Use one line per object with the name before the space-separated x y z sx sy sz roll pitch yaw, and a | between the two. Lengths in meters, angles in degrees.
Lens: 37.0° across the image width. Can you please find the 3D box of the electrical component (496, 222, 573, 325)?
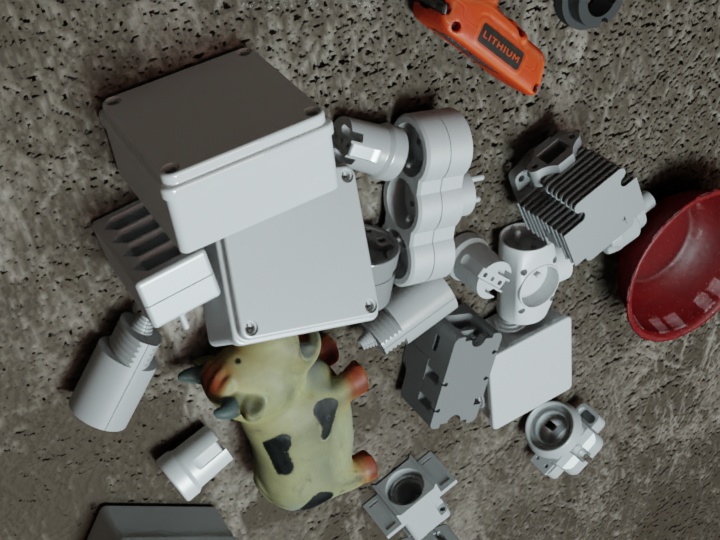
electrical component | 0.153 -0.002 0.913 0.079 0.044 0.077 -21 130 -23

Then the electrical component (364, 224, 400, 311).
electrical component | 0.000 0.000 0.800 0.055 0.055 0.047 -15 131 -27

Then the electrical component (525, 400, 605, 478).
electrical component | 0.195 0.160 1.045 0.078 0.058 0.057 -49 137 3

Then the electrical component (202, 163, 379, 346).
electrical component | -0.052 -0.010 0.721 0.109 0.056 0.108 -9 88 -30

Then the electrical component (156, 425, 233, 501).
electrical component | -0.126 0.146 0.821 0.046 0.040 0.040 -39 134 -15

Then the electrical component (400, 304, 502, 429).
electrical component | 0.073 0.078 0.903 0.050 0.056 0.089 -5 121 -33

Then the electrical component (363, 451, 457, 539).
electrical component | 0.050 0.212 0.988 0.081 0.042 0.063 -37 135 -8

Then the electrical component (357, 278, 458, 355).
electrical component | 0.033 0.036 0.854 0.081 0.043 0.043 -35 134 -10

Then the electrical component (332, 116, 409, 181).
electrical component | 0.005 -0.086 0.755 0.046 0.040 0.040 10 113 -33

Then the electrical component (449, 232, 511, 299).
electrical component | 0.095 -0.003 0.870 0.040 0.046 0.040 -18 128 -25

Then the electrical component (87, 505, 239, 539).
electrical component | -0.166 0.243 0.846 0.109 0.056 0.108 11 112 -40

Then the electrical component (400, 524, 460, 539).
electrical component | 0.061 0.294 1.042 0.089 0.056 0.050 -11 125 -29

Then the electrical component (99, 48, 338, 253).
electrical component | -0.085 -0.075 0.650 0.109 0.108 0.056 -25 134 -19

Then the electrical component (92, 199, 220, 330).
electrical component | -0.126 0.006 0.693 0.047 0.083 0.075 -29 132 -16

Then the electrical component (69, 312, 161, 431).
electrical component | -0.163 0.065 0.736 0.043 0.043 0.081 17 109 -41

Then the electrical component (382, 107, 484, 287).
electrical component | 0.062 -0.056 0.805 0.074 0.052 0.138 -13 126 -28

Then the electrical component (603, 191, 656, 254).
electrical component | 0.229 -0.046 0.938 0.062 0.043 0.043 -34 133 -13

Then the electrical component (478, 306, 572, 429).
electrical component | 0.138 0.079 0.955 0.100 0.048 0.099 -25 131 -19
